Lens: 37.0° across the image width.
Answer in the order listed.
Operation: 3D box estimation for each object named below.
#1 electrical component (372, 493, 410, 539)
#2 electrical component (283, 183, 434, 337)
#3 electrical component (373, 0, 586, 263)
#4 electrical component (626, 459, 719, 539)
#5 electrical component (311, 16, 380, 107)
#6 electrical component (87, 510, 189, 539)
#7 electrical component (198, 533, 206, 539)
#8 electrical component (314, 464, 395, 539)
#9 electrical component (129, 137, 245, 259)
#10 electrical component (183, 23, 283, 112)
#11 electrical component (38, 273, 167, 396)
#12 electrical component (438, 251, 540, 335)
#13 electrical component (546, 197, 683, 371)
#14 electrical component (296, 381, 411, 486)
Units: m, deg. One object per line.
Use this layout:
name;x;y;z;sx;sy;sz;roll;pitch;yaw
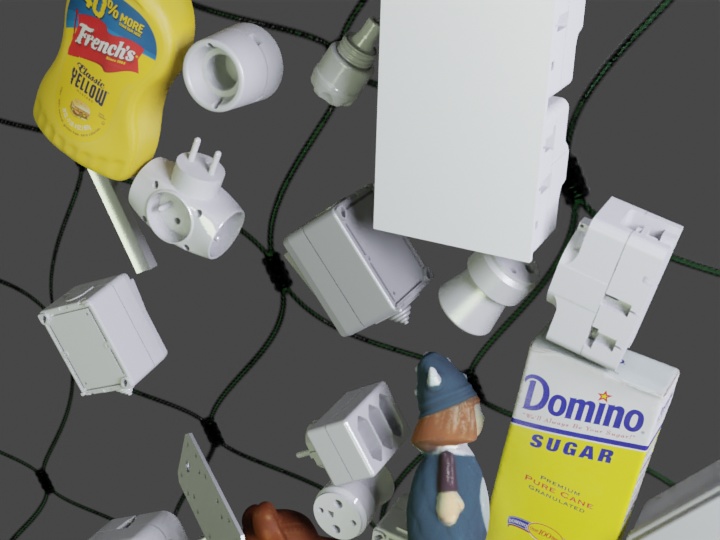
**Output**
electrical component;0.046;0.216;0.812;0.062;0.061;0.096;19;119;21
electrical component;0.000;0.000;0.741;0.061;0.062;0.096;-29;95;35
electrical component;0.071;-0.110;0.654;0.105;0.060;0.186;13;117;24
electrical component;0.248;0.179;0.686;0.108;0.056;0.109;49;125;2
electrical component;-0.005;-0.138;0.700;0.035;0.035;0.061;42;123;7
electrical component;-0.208;0.260;0.974;0.095;0.059;0.053;-17;102;34
electrical component;-0.118;0.255;0.931;0.043;0.043;0.062;-27;95;35
electrical component;-0.005;0.174;0.825;0.045;0.055;0.045;12;116;25
electrical component;-0.123;-0.060;0.794;0.077;0.044;0.079;33;123;12
electrical component;-0.088;-0.138;0.738;0.055;0.047;0.055;12;117;25
electrical component;-0.206;0.057;0.887;0.062;0.061;0.096;-13;110;33
electrical component;0.085;0.010;0.709;0.045;0.045;0.055;44;125;5
electrical component;0.153;0.007;0.666;0.056;0.050;0.089;26;122;17
electrical component;-0.014;0.126;0.803;0.077;0.066;0.047;-22;99;34
